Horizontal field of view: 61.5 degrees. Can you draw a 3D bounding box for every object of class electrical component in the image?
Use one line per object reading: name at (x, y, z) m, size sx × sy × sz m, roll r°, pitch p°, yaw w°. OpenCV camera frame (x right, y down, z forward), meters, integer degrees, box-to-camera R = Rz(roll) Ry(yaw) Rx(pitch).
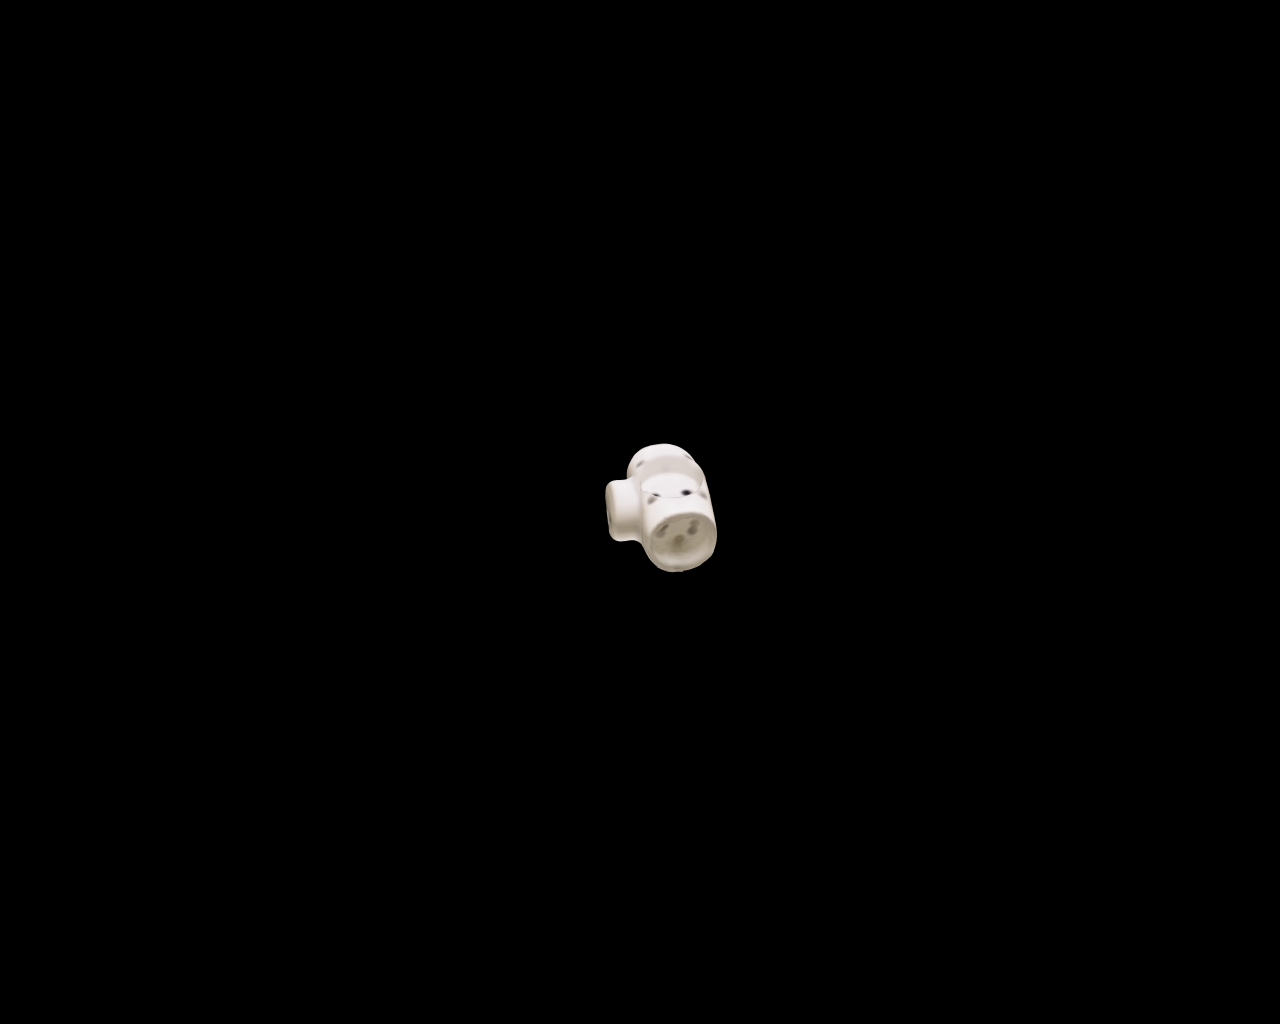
electrical component at (0.001, -0.003, 0.650) m, size 0.079 × 0.044 × 0.077 m, roll -6°, pitch 37°, yaw -7°
